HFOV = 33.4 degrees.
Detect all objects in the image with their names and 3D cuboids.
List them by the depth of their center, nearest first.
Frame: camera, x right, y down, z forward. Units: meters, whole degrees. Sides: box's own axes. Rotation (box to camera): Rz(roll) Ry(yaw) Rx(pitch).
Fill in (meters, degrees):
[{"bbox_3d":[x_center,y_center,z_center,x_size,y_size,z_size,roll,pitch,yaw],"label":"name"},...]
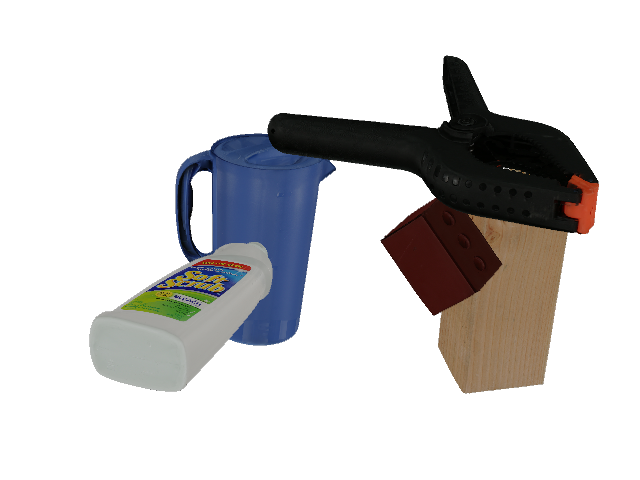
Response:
[{"bbox_3d":[0.077,-0.056,0.654,0.164,0.036,0.210,-20,36,-24],"label":"clamp"},{"bbox_3d":[0.098,0.010,0.858,0.051,0.078,0.052,-33,4,40],"label":"foam brick"},{"bbox_3d":[-0.120,0.058,1.053,0.103,0.068,0.250,11,25,17],"label":"bleach bottle"},{"bbox_3d":[0.179,0.041,1.068,0.090,0.206,0.090,-5,30,-11],"label":"wood block"},{"bbox_3d":[-0.082,0.000,1.290,0.149,0.243,0.144,18,26,28],"label":"pitcher"}]
